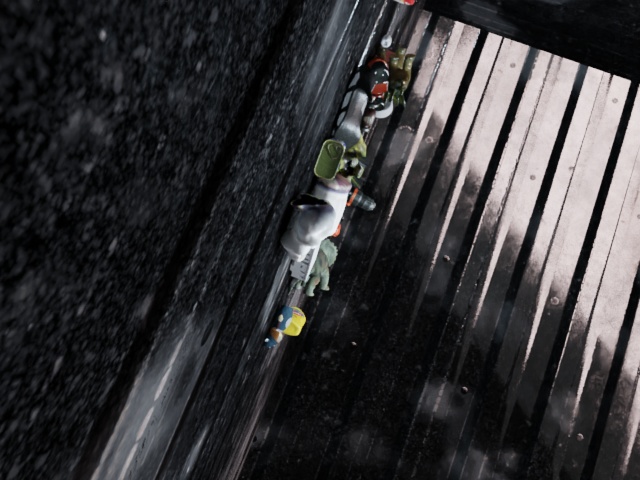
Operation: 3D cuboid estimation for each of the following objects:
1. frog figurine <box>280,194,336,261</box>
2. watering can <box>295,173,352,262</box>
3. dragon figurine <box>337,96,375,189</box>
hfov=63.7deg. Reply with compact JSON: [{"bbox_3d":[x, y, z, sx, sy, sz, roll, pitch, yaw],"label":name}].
[{"bbox_3d":[-0.028,-0.018,1.200,0.139,0.123,0.157,-112,-152,-68],"label":"frog figurine"},{"bbox_3d":[0.004,-0.071,1.416,0.352,0.104,0.221,-56,166,-73],"label":"watering can"},{"bbox_3d":[0.105,-0.294,1.717,0.249,0.122,0.400,-76,-177,-46],"label":"dragon figurine"}]
